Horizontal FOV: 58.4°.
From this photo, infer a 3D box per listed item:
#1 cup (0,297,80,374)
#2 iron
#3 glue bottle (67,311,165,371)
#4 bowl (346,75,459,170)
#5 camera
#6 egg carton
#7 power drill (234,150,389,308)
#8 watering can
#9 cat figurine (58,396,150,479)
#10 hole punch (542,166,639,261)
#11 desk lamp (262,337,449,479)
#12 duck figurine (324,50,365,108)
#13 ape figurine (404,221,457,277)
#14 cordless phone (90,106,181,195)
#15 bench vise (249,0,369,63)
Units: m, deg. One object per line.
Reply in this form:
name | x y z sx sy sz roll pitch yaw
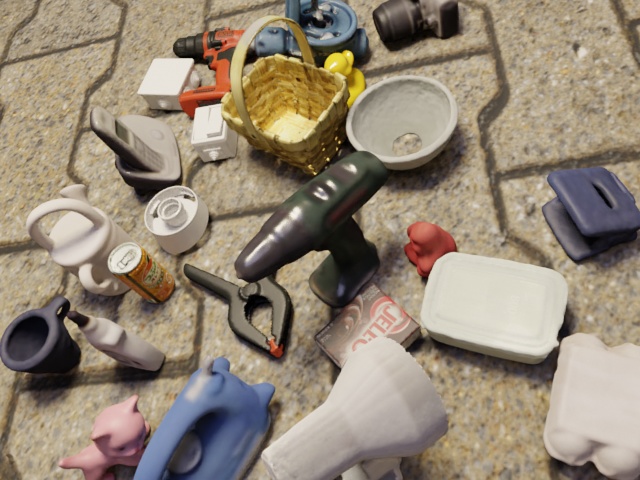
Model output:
cup | -0.390 0.146 0.837 0.091 0.095 0.118 21 69 25
iron | -0.166 0.260 0.682 0.118 0.142 0.258 21 69 25
glue bottle | -0.280 0.131 0.768 0.078 0.173 0.037 9 64 21
bowl | 0.128 -0.167 0.876 0.167 0.075 0.167 -7 60 12
camera | 0.155 -0.414 0.992 0.137 0.101 0.143 -24 58 2
egg carton | 0.311 0.181 0.632 0.107 0.069 0.150 11 65 21
power drill | 0.007 0.003 0.737 0.075 0.209 0.230 34 75 29
watering can | -0.354 -0.004 0.853 0.101 0.194 0.172 -42 59 -9
cat figurine | -0.267 0.256 0.727 0.128 0.118 0.067 -31 58 -2
hole punch | 0.350 -0.046 0.735 0.101 0.091 0.108 -22 58 3
desk lamp | 0.034 0.218 0.605 0.203 0.214 0.117 -38 58 -7
duck figurine | 0.030 -0.267 0.954 0.077 0.086 0.105 21 69 25
ape figurine | 0.143 0.005 0.766 0.076 0.092 0.078 2 62 17
cordless phone | -0.310 -0.174 0.941 0.094 0.185 0.147 -22 58 3
bench vise | -0.034 -0.359 0.945 0.207 0.220 0.121 -25 58 1
